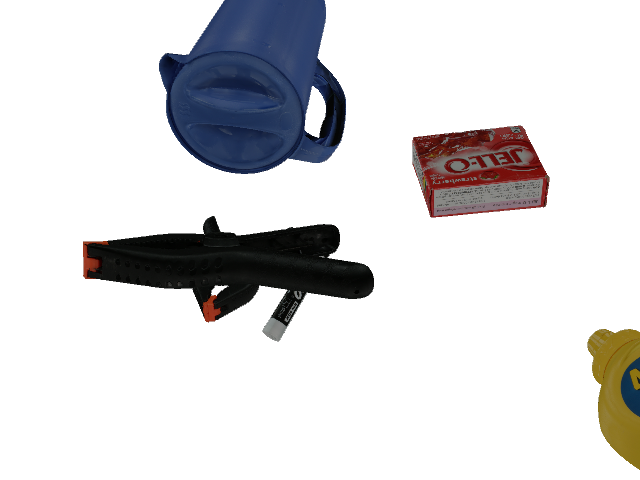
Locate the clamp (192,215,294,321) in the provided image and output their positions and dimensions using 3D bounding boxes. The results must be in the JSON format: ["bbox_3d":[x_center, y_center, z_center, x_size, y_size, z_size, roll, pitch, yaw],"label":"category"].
[{"bbox_3d":[-0.093,0.030,1.255,0.120,0.039,0.171,-2,41,10],"label":"clamp"}]

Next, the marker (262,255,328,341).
[{"bbox_3d":[-0.017,0.041,1.019,0.020,0.121,0.020,28,-18,10],"label":"marker"}]

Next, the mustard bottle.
[{"bbox_3d":[0.217,0.104,0.608,0.096,0.058,0.192,-18,31,-17],"label":"mustard bottle"}]

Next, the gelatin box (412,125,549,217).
[{"bbox_3d":[0.118,-0.053,0.797,0.089,0.030,0.073,-6,37,-2],"label":"gelatin box"}]

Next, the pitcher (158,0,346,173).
[{"bbox_3d":[-0.054,-0.180,1.082,0.145,0.149,0.242,-8,35,17],"label":"pitcher"}]

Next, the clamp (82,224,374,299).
[{"bbox_3d":[-0.066,0.016,0.784,0.209,0.036,0.165,-2,11,-14],"label":"clamp"}]
